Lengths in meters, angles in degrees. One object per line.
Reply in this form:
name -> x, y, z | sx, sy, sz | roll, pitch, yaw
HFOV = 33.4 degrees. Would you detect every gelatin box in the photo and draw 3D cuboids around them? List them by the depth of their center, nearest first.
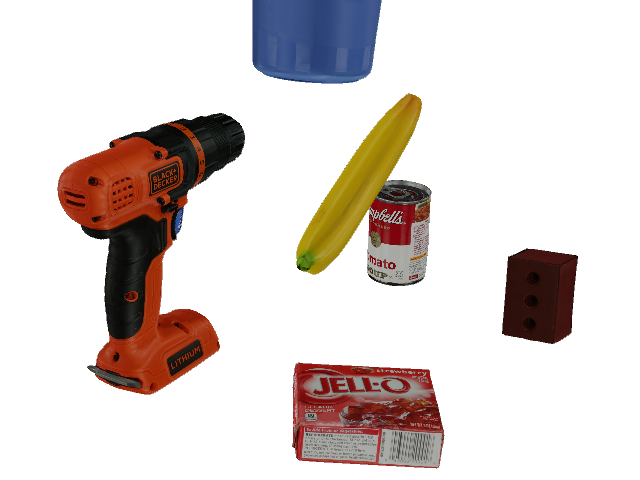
gelatin box -> 0.027, 0.106, 0.659 | 0.089, 0.030, 0.073 | 4, 23, -3

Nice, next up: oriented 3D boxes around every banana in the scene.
banana -> 0.031, -0.040, 0.919 | 0.037, 0.197, 0.070 | 36, -23, -9

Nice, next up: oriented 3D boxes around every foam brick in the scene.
foam brick -> 0.205, 0.051, 0.999 | 0.053, 0.078, 0.051 | 9, 15, 30

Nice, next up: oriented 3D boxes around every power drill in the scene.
power drill -> -0.116, 0.006, 0.801 | 0.057, 0.188, 0.184 | 12, 25, 31

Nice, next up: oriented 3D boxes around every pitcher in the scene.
pitcher -> 0.007, -0.260, 0.914 | 0.145, 0.243, 0.149 | 6, 17, 7

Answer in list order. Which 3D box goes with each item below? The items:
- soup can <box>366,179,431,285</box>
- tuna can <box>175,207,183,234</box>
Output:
soup can -> 0.087, -0.009, 1.192 | 0.068, 0.102, 0.068 | 1, 24, -1
tuna can -> -0.171, -0.031, 1.001 | 0.086, 0.034, 0.086 | 9, 30, -5
